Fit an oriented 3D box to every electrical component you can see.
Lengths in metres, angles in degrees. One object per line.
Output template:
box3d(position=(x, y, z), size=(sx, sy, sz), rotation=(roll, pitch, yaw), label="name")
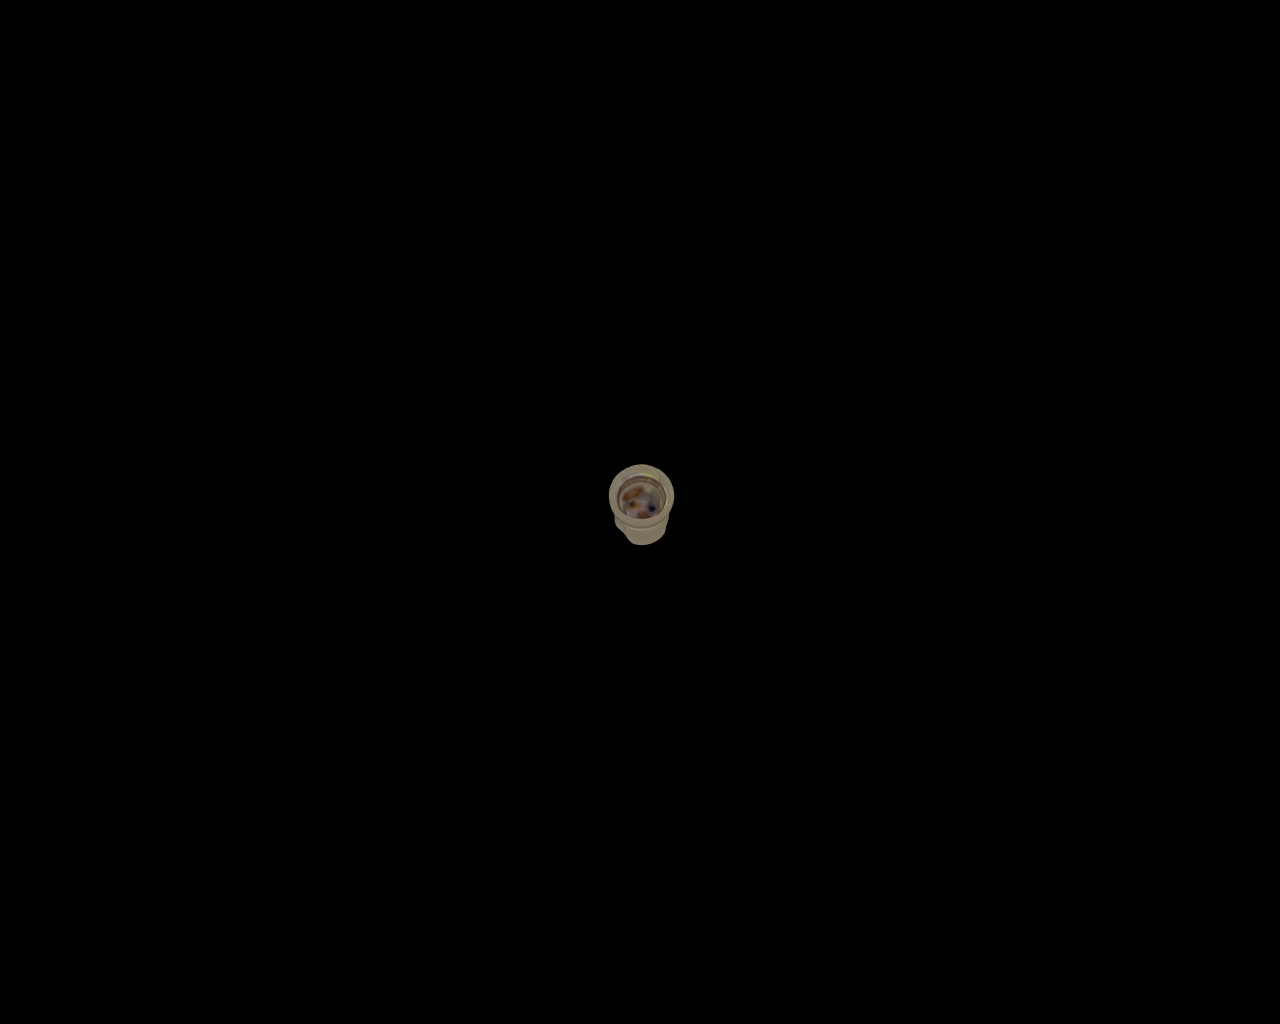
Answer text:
box3d(position=(0.001, -0.003, 0.650), size=(0.040, 0.040, 0.046), rotation=(0, -25, 0), label="electrical component")
